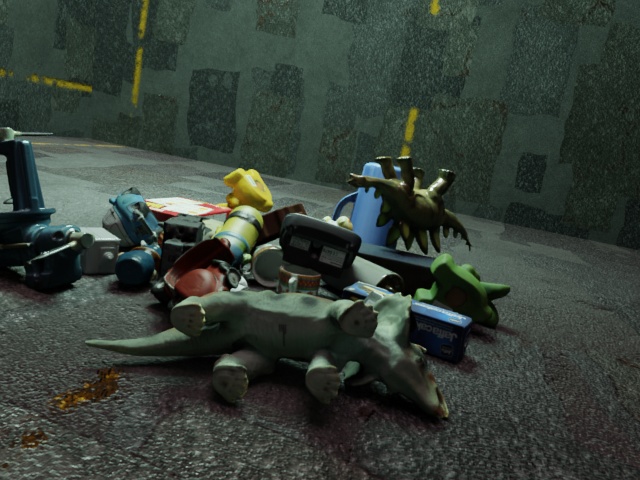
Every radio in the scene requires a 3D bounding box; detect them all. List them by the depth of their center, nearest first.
[{"bbox_3d":[0.147,0.061,1.162,0.230,0.073,0.131,13,10,6],"label":"radio"}]

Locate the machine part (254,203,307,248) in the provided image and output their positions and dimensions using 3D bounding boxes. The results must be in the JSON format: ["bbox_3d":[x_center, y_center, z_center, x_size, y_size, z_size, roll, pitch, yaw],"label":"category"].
[{"bbox_3d":[-0.107,-0.031,1.205,0.179,0.056,0.179,-21,-1,-1],"label":"machine part"}]

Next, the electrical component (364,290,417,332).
[{"bbox_3d":[0.075,0.116,0.789,0.075,0.047,0.119,-43,42,-19],"label":"electrical component"}]

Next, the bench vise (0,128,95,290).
[{"bbox_3d":[-0.437,-0.048,0.798,0.224,0.240,0.129,-1,7,34],"label":"bench vise"}]

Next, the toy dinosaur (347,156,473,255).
[{"bbox_3d":[0.231,-0.069,1.230,0.471,0.198,0.105,11,0,-40],"label":"toy dinosaur"}]

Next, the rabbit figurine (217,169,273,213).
[{"bbox_3d":[-0.211,-0.083,1.405,0.162,0.173,0.122,55,14,-3],"label":"rabbit figurine"}]

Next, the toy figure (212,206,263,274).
[{"bbox_3d":[-0.158,0.008,0.989,0.082,0.089,0.180,45,32,-14],"label":"toy figure"}]

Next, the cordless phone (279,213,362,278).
[{"bbox_3d":[-0.001,-0.003,1.012,0.147,0.088,0.184,18,10,-2],"label":"cordless phone"}]

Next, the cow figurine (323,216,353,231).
[{"bbox_3d":[-0.006,-0.006,1.219,0.098,0.068,0.167,-25,-1,-44],"label":"cow figurine"}]

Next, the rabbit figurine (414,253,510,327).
[{"bbox_3d":[0.268,0.088,1.001,0.159,0.121,0.170,19,16,12],"label":"rabbit figurine"}]

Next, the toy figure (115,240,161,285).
[{"bbox_3d":[-0.302,0.038,0.905,0.058,0.064,0.154,-28,8,0],"label":"toy figure"}]

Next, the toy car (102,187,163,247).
[{"bbox_3d":[-0.384,-0.032,1.088,0.103,0.109,0.162,-32,32,-10],"label":"toy car"}]

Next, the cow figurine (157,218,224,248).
[{"bbox_3d":[-0.252,0.000,1.077,0.127,0.085,0.195,16,13,-1],"label":"cow figurine"}]

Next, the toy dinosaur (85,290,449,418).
[{"bbox_3d":[-0.043,0.112,0.642,0.405,0.131,0.192,8,-2,9],"label":"toy dinosaur"}]

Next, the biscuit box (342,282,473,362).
[{"bbox_3d":[0.131,0.125,0.842,0.203,0.062,0.059,15,13,25],"label":"biscuit box"}]

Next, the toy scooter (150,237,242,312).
[{"bbox_3d":[-0.162,0.055,0.759,0.184,0.135,0.075,22,-28,56],"label":"toy scooter"}]

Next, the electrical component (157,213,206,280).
[{"bbox_3d":[-0.234,0.020,0.909,0.058,0.114,0.134,7,9,-4],"label":"electrical component"}]

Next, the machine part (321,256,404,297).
[{"bbox_3d":[0.075,0.074,1.016,0.079,0.079,0.243,1,14,-39],"label":"machine part"}]
